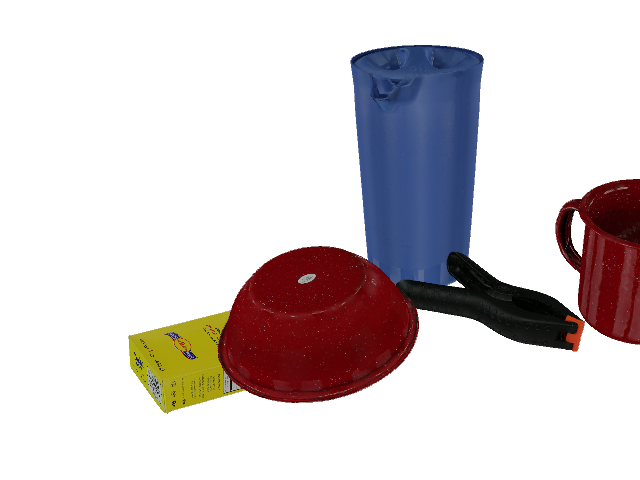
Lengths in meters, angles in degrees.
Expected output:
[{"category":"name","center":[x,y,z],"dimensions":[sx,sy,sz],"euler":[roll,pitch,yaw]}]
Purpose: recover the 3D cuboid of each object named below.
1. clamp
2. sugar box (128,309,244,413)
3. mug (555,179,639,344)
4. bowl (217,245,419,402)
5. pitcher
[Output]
[{"category":"clamp","center":[0.165,0.055,0.997],"dimensions":[0.172,0.039,0.120],"euler":[20,31,20]},{"category":"sugar box","center":[-0.093,0.111,1.071],"dimensions":[0.176,0.048,0.093],"euler":[-16,32,-26]},{"category":"mug","center":[0.208,0.012,0.721],"dimensions":[0.093,0.081,0.117],"euler":[-29,40,-36]},{"category":"bowl","center":[-0.006,0.052,0.831],"dimensions":[0.162,0.055,0.162],"euler":[-8,33,5]},{"category":"pitcher","center":[0.107,-0.081,1.121],"dimensions":[0.149,0.243,0.145],"euler":[-8,24,-14]}]
